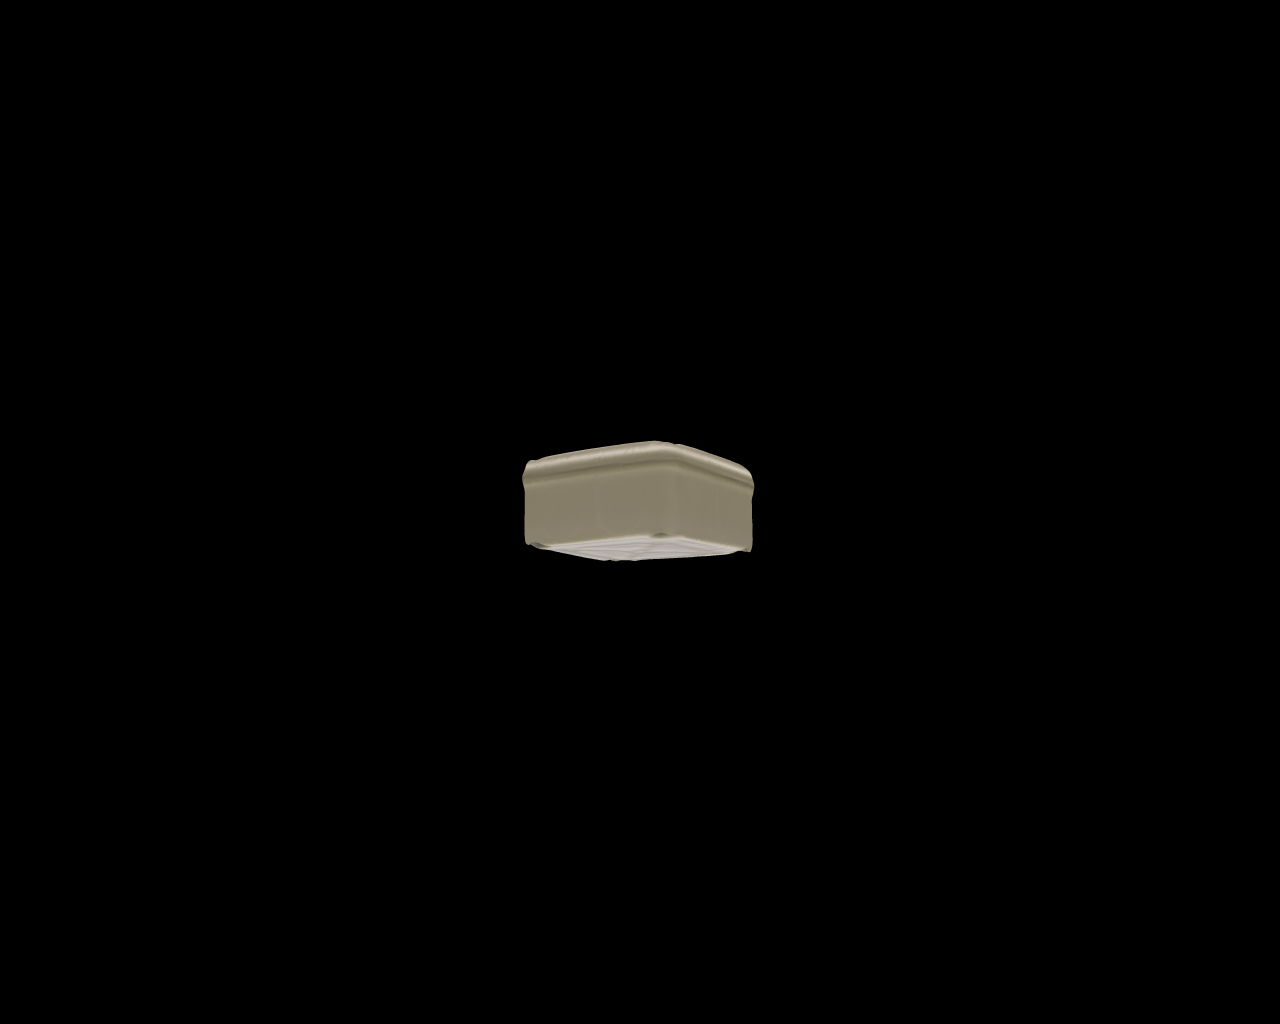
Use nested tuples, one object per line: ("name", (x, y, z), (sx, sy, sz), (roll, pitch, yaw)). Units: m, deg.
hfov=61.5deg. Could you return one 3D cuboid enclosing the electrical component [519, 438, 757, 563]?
("electrical component", (0.001, -0.003, 0.650), (0.108, 0.056, 0.109), (-6, -11, 31))
